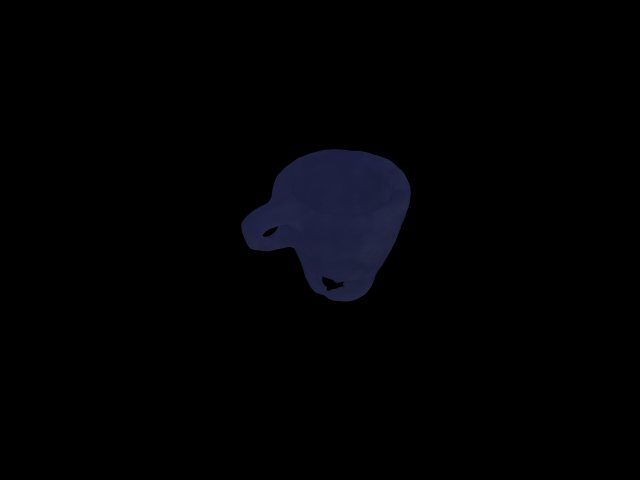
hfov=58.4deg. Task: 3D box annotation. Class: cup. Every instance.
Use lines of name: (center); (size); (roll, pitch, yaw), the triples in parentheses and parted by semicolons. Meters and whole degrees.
cup: (0.004, 0.001, 0.400); (0.118, 0.095, 0.091); (-21, 45, -23)
